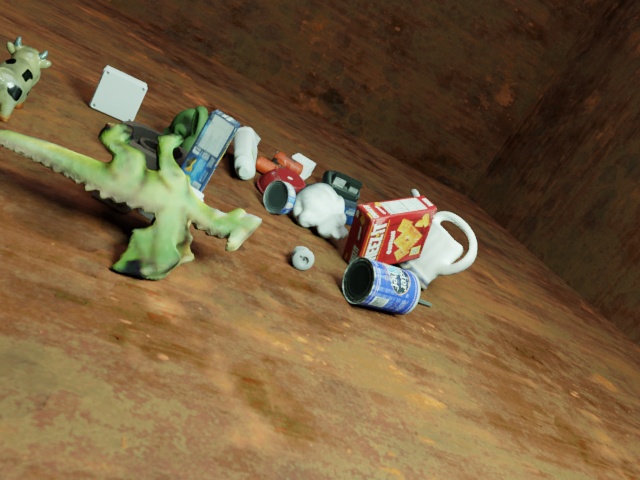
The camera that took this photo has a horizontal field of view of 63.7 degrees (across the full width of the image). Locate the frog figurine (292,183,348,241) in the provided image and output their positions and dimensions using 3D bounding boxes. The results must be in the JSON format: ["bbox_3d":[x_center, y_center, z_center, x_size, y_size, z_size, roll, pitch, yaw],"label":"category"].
[{"bbox_3d":[0.004,-0.068,1.344,0.138,0.119,0.162,-16,50,-22],"label":"frog figurine"}]

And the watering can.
[{"bbox_3d":[0.295,-0.001,1.464,0.102,0.224,0.354,43,7,-38],"label":"watering can"}]

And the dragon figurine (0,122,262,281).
[{"bbox_3d":[-0.287,-0.052,0.816,0.410,0.120,0.248,2,55,-34],"label":"dragon figurine"}]
